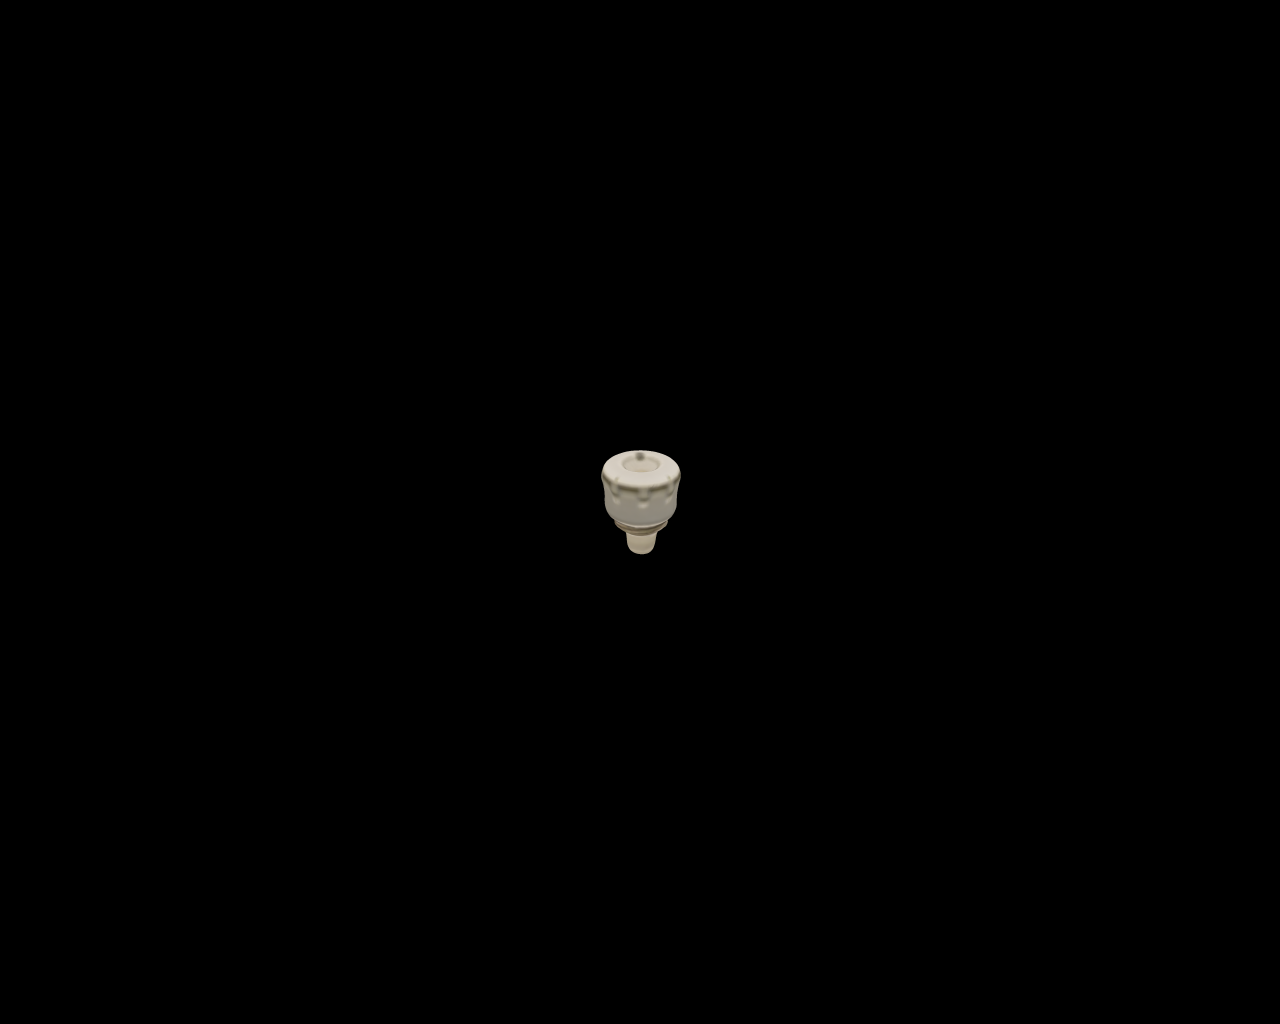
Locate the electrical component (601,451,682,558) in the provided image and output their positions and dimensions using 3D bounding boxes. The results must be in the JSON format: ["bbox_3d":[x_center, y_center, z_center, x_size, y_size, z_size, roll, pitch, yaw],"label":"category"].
[{"bbox_3d":[0.001,-0.003,0.650,0.048,0.062,0.048,0,29,0],"label":"electrical component"}]
